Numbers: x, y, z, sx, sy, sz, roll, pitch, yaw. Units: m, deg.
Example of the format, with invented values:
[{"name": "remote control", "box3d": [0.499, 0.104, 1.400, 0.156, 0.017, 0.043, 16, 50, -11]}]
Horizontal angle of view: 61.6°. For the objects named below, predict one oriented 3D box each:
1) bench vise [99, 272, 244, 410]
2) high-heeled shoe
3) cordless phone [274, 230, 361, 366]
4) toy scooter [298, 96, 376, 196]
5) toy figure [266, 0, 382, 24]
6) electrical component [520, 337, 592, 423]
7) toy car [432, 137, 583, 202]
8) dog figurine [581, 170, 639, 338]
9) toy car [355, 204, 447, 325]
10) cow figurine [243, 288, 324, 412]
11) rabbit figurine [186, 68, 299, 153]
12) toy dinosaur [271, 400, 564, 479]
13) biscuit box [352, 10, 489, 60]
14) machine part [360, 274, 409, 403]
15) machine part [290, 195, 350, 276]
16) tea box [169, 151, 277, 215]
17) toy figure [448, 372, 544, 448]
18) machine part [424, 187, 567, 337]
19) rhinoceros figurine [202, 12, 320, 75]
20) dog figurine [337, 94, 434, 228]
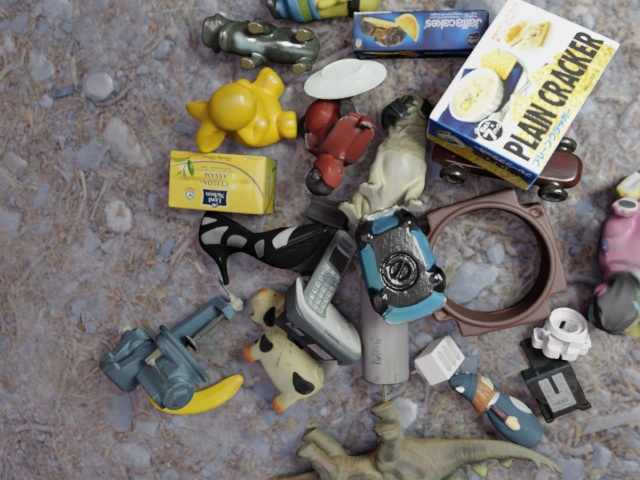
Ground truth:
[{"name": "bench vise", "box3d": [-0.237, 0.171, 0.906, 0.240, 0.224, 0.128, -41, 120, -20]}, {"name": "high-heeled shoe", "box3d": [-0.097, -0.021, 0.873, 0.249, 0.086, 0.145, -24, 67, 25]}, {"name": "cordless phone", "box3d": [0.027, 0.088, 0.848, 0.146, 0.089, 0.184, 43, 61, -22]}, {"name": "toy scooter", "box3d": [0.028, -0.164, 0.806, 0.075, 0.184, 0.135, 20, 137, -28]}, {"name": "toy figure", "box3d": [0.008, -0.386, 0.843, 0.180, 0.089, 0.082, -4, 89, 21]}, {"name": "electrical component", "box3d": [0.353, 0.209, 0.824, 0.075, 0.048, 0.119, -23, 90, 12]}, {"name": "toy car", "box3d": [0.262, -0.110, 0.760, 0.202, 0.053, 0.089, 11, 80, 13]}, {"name": "dog figurine", "box3d": [0.448, 0.032, 0.765, 0.109, 0.191, 0.219, 21, 129, 28]}, {"name": "toy car", "box3d": [0.106, 0.036, 0.768, 0.109, 0.103, 0.161, -21, 84, -3]}, {"name": "cow figurine", "box3d": [-0.058, 0.169, 0.894, 0.127, 0.085, 0.195, -30, 85, 18]}, {"name": "rabbit figurine", "box3d": [-0.128, -0.204, 0.839, 0.162, 0.173, 0.121, -12, 95, 9]}, {"name": "toy dinosaur", "box3d": [0.126, 0.366, 0.861, 0.472, 0.105, 0.198, -22, 97, 22]}, {"name": "biscuit box", "box3d": [0.153, -0.313, 0.824, 0.203, 0.063, 0.059, 3, 96, 13]}, {"name": "machine part", "box3d": [0.103, 0.138, 0.857, 0.079, 0.079, 0.243, 0, 94, 12]}, {"name": "machine part", "box3d": [-0.002, -0.003, 0.893, 0.084, 0.039, 0.138, 23, 97, 5]}, {"name": "tea box", "box3d": [-0.164, -0.097, 0.906, 0.170, 0.068, 0.098, 4, 96, 11]}, {"name": "toy figure", "box3d": [0.272, 0.256, 0.838, 0.154, 0.064, 0.058, 40, 65, 12]}, {"name": "machine part", "box3d": [0.252, 0.034, 0.815, 0.201, 0.087, 0.201, -16, 89, 14]}, {"name": "rhinoceros figurine", "box3d": [-0.094, -0.319, 0.857, 0.190, 0.112, 0.073, 8, 124, -1]}, {"name": "dog figurine", "box3d": [0.115, -0.113, 0.843, 0.121, 0.172, 0.190, 24, 62, -12]}]
